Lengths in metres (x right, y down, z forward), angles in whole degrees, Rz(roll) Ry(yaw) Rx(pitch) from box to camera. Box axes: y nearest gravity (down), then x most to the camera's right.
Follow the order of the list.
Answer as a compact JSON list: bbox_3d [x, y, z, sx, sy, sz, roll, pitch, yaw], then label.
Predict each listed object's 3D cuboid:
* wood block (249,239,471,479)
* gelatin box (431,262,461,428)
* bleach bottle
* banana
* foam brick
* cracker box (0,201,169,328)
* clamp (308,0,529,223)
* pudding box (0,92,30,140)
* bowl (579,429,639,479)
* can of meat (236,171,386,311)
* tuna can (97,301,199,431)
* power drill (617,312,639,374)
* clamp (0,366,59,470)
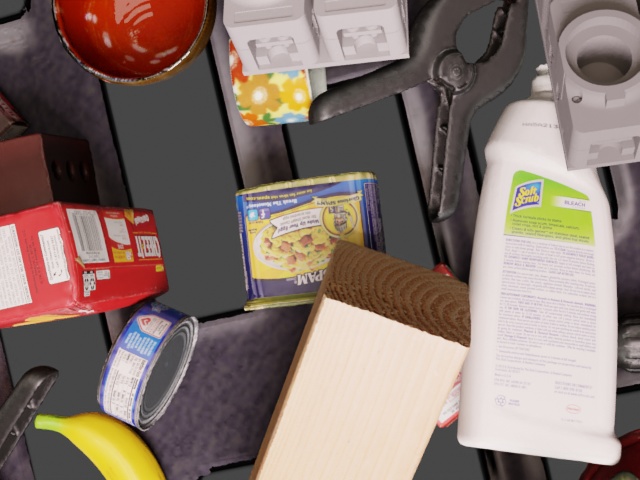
[{"bbox_3d":[0.017,0.118,0.679,0.091,0.090,0.206,19,114,-1],"label":"wood block"},{"bbox_3d":[0.084,0.072,0.729,0.073,0.030,0.089,-40,85,8],"label":"gelatin box"},{"bbox_3d":[0.149,0.011,0.684,0.102,0.068,0.251,8,80,-2],"label":"bleach bottle"},{"bbox_3d":[-0.136,0.203,0.772,0.070,0.037,0.198,-24,87,9],"label":"banana"},{"bbox_3d":[-0.198,-0.044,0.753,0.051,0.078,0.053,-10,91,12],"label":"foam brick"},{"bbox_3d":[-0.230,0.031,0.719,0.214,0.164,0.072,-13,88,11],"label":"cracker box"},{"bbox_3d":[0.073,-0.110,0.701,0.120,0.039,0.171,29,86,-22],"label":"clamp"},{"bbox_3d":[-0.286,-0.081,0.787,0.113,0.039,0.090,-43,85,10],"label":"pudding box"},{"bbox_3d":[0.229,0.200,0.668,0.162,0.055,0.162,7,105,28],"label":"bowl"},{"bbox_3d":[-0.005,0.001,0.729,0.102,0.057,0.084,-7,89,10],"label":"can of meat"},{"bbox_3d":[-0.119,0.086,0.740,0.034,0.086,0.086,23,96,10],"label":"tuna can"},{"bbox_3d":[0.270,-0.005,0.679,0.184,0.057,0.188,-4,94,11],"label":"power drill"},{"bbox_3d":[-0.242,0.195,0.772,0.210,0.036,0.164,-22,90,24],"label":"clamp"}]
